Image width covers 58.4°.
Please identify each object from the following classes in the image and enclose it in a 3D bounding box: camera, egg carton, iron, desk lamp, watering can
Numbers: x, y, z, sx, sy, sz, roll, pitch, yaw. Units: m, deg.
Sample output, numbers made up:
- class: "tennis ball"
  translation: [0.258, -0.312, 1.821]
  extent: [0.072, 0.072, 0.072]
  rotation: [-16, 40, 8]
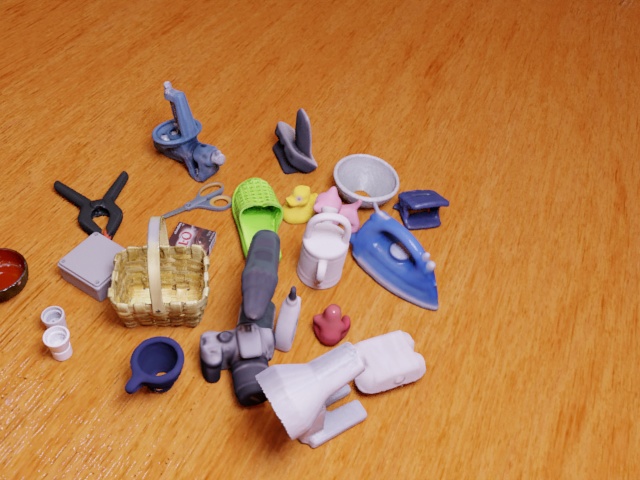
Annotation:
- class: "camera"
  translation: [-0.146, 0.230, 1.057]
  extent: [0.143, 0.101, 0.136]
  rotation: [-5, 51, -15]
- class: "egg carton"
  translation: [0.128, 0.241, 1.122]
  extent: [0.150, 0.069, 0.107]
  rotation: [-13, 54, -21]
- class: "iron"
  translation: [0.183, 0.031, 1.264]
  extent: [0.119, 0.141, 0.257]
  rotation: [-32, 62, -32]
- class: "desk lamp"
  translation: [-0.009, 0.265, 0.979]
  extent: [0.204, 0.213, 0.117]
  rotation: [-21, 57, -26]
- class: "watering can"
  translation: [0.009, 0.004, 1.218]
  extent: [0.101, 0.194, 0.172]
  rotation: [-8, 52, -17]

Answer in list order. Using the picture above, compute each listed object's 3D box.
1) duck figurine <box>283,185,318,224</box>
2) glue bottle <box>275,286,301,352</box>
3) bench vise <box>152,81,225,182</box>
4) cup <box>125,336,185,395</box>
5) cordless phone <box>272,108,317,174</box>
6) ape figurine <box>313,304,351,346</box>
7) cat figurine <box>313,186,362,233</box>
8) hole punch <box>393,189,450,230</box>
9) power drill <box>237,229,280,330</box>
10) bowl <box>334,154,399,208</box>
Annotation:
- class: "duck figurine"
  translation: [-0.043, -0.094, 1.363]
  extent: [0.105, 0.086, 0.077]
  rotation: [-25, 58, -28]
- class: "glue bottle"
  translation: [-0.059, 0.142, 1.101]
  extent: [0.037, 0.173, 0.078]
  rotation: [16, 49, 3]
- class: "bench vise"
  translation: [-0.308, -0.263, 1.366]
  extent: [0.207, 0.220, 0.121]
  rotation: [18, 49, 5]
- class: "cup"
  translation: [-0.295, 0.242, 1.021]
  extent: [0.091, 0.095, 0.118]
  rotation: [31, 51, 15]
- class: "cordless phone"
  translation: [-0.057, -0.272, 1.446]
  extent: [0.094, 0.185, 0.147]
  rotation: [-16, 55, -23]
- class: "ape figurine"
  translation: [0.024, 0.163, 1.153]
  extent: [0.077, 0.092, 0.076]
  rotation: [17, 49, 4]
- class: "cat figurine"
  translation: [0.039, -0.075, 1.342]
  extent: [0.128, 0.118, 0.067]
  rotation: [-3, 51, -14]
- class: "hole punch"
  translation: [0.249, -0.090, 1.414]
  extent: [0.109, 0.091, 0.101]
  rotation: [-7, 52, -16]
- class: "power drill"
  translation: [-0.117, 0.103, 1.099]
  extent: [0.075, 0.208, 0.229]
  rotation: [7, 49, -5]
- class: "bowl"
  translation: [0.110, -0.135, 1.435]
  extent: [0.167, 0.075, 0.167]
  rotation: [6, 49, -6]
